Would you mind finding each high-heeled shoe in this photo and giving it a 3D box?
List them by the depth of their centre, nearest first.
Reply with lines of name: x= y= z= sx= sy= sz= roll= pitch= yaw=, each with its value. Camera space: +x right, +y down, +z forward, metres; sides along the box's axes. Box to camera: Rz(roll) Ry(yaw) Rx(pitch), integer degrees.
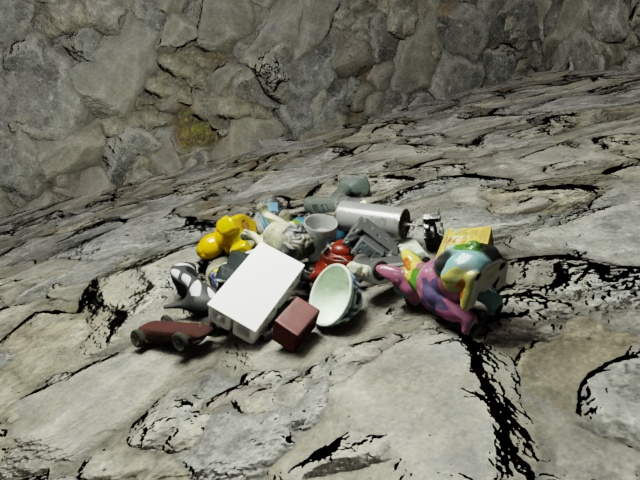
high-heeled shoe: x=-0.276 y=0.101 z=1.258 sx=0.145 sy=0.086 sz=0.249 roll=-9 pitch=25 yaw=5

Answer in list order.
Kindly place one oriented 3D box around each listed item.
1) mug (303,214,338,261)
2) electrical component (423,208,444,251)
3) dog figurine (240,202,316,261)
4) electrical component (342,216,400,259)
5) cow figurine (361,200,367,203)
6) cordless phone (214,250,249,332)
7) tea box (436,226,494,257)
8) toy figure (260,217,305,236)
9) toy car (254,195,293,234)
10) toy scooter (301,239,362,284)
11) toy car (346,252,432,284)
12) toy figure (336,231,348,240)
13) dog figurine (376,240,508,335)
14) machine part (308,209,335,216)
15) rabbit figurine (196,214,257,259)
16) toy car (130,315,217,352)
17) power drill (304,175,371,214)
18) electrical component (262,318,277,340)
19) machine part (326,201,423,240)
mug: x=-0.003 y=-0.004 z=1.298 sx=0.081 sy=0.107 sz=0.110 roll=6 pitch=30 yaw=-1
electrical component: x=0.260 y=-0.023 z=1.225 sx=0.045 sy=0.102 sz=0.078 roll=-9 pitch=46 yaw=17
dog figurine: x=-0.062 y=0.011 z=1.214 sx=0.191 sy=0.121 sz=0.172 roll=29 pitch=8 yaw=41
electrical component: x=0.113 y=0.011 z=1.174 sx=0.058 sy=0.115 sz=0.134 roll=-55 pitch=1 yaw=20
cow figurine: x=0.111 y=-0.050 z=1.421 sx=0.098 sy=0.068 sz=0.167 roll=-23 pitch=18 yaw=-9
cordless phone: x=-0.157 y=0.121 z=1.138 sx=0.147 sy=0.088 sz=0.184 roll=14 pitch=44 yaw=-10
tea box: x=0.292 y=0.036 z=1.074 sx=0.098 sy=0.068 sz=0.169 roll=-3 pitch=22 yaw=26
toy figure: x=-0.081 y=-0.007 z=1.419 sx=0.180 sy=0.082 sz=0.089 roll=-30 pitch=14 yaw=-28
toy car: x=-0.141 y=-0.049 z=1.559 sx=0.103 sy=0.109 sz=0.162 roll=-33 pitch=28 yaw=14
toy scooter: x=0.050 y=0.055 z=1.172 sx=0.135 sy=0.075 sz=0.184 roll=10 pitch=25 yaw=27
toy car: x=0.146 y=0.057 z=1.075 sx=0.202 sy=0.056 sz=0.074 roll=-4 pitch=11 yaw=-32
toy figure: x=0.068 y=-0.010 z=1.358 sx=0.155 sy=0.064 sz=0.057 roll=-3 pitch=-16 yaw=15
dog figurine: x=0.201 y=0.058 z=0.935 sx=0.108 sy=0.191 sz=0.219 roll=-33 pitch=42 yaw=-29
machine part: x=0.036 y=-0.066 z=1.395 sx=0.139 sy=0.039 sz=0.084 roll=-16 pitch=26 yaw=-10
rabbit figurine: x=-0.269 y=-0.009 z=1.500 sx=0.173 sy=0.121 sz=0.162 roll=-28 pitch=23 yaw=19
toy car: x=-0.290 y=0.188 z=1.069 sx=0.202 sy=0.053 sz=0.089 roll=-3 pitch=12 yaw=36
power drill: x=0.080 y=-0.128 z=1.654 sx=0.232 sy=0.085 sz=0.207 roll=-3 pitch=30 yaw=34
electrical component: x=-0.064 y=0.166 z=1.024 sx=0.094 sy=0.021 sz=0.063 roll=-28 pitch=25 yaw=-36
machine part: x=0.124 y=-0.048 z=1.281 sx=0.244 sy=0.079 sz=0.079 roll=10 pitch=29 yaw=29
